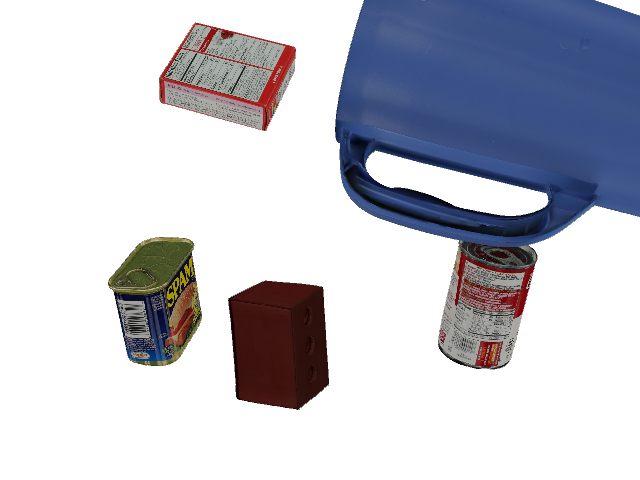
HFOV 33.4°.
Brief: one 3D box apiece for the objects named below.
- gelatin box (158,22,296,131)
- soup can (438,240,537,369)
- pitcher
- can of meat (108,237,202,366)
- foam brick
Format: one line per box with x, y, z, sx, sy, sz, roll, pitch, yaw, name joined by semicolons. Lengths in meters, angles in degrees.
-0.072;-0.128;0.831;0.089;0.073;0.030;15;-39;8;gelatin box
0.144;0.053;0.926;0.068;0.102;0.068;8;24;-4;soup can
0.134;-0.080;0.644;0.243;0.149;0.144;18;30;8;pitcher
-0.151;0.057;1.001;0.057;0.084;0.102;2;27;14;can of meat
-0.029;0.073;0.766;0.051;0.078;0.052;4;17;28;foam brick
